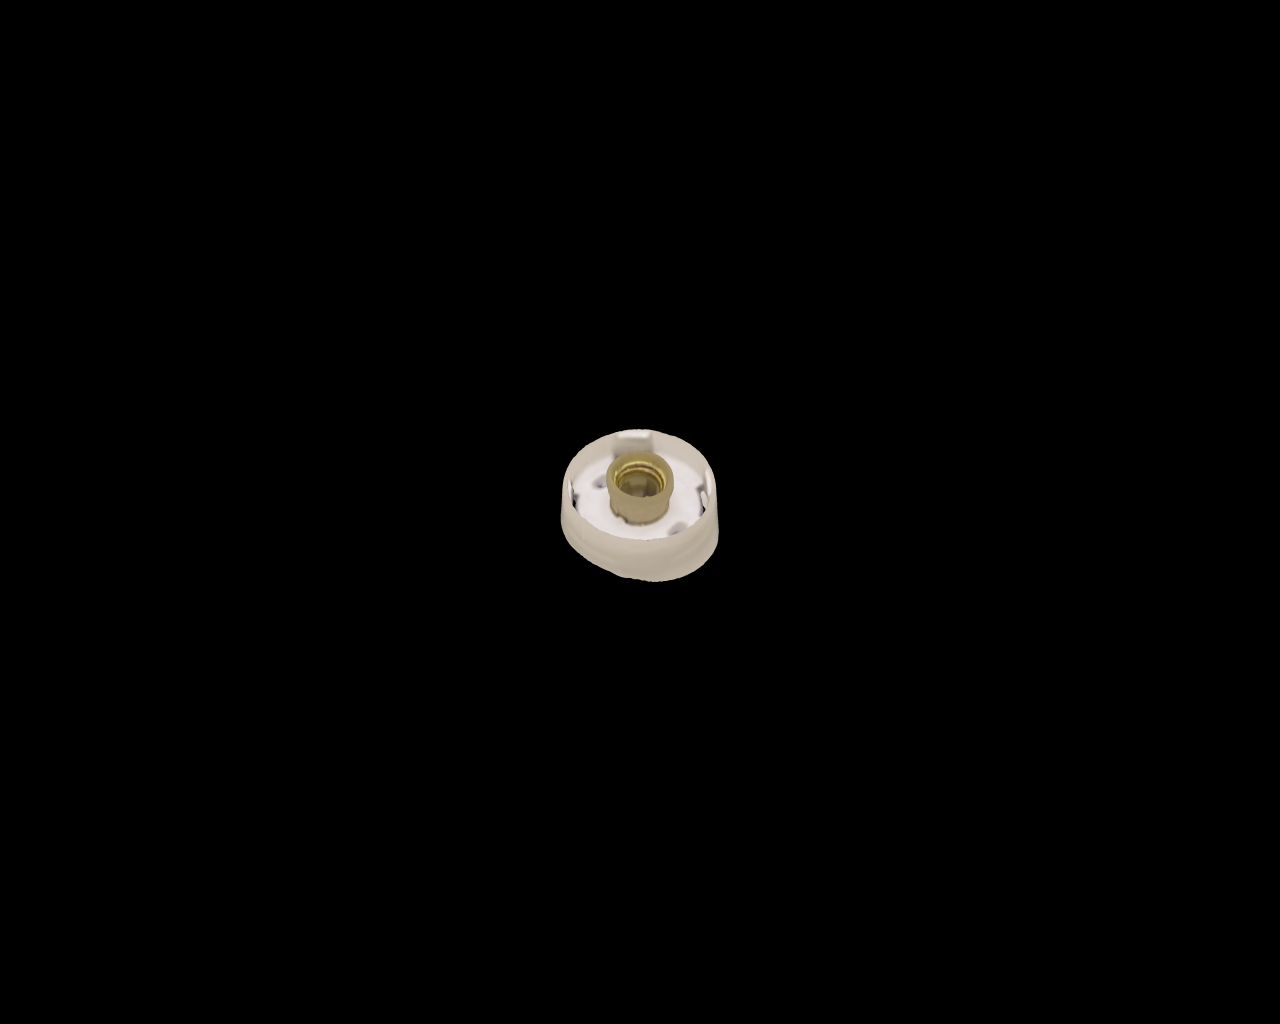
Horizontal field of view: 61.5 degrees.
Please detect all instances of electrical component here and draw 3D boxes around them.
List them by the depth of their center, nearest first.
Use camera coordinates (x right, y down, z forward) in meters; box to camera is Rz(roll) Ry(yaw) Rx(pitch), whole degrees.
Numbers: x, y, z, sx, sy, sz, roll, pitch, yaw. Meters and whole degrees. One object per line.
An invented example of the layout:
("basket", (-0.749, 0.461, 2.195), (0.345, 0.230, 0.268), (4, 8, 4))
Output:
("electrical component", (0.001, -0.003, 0.650), (0.099, 0.099, 0.064), (0, -41, 0))
